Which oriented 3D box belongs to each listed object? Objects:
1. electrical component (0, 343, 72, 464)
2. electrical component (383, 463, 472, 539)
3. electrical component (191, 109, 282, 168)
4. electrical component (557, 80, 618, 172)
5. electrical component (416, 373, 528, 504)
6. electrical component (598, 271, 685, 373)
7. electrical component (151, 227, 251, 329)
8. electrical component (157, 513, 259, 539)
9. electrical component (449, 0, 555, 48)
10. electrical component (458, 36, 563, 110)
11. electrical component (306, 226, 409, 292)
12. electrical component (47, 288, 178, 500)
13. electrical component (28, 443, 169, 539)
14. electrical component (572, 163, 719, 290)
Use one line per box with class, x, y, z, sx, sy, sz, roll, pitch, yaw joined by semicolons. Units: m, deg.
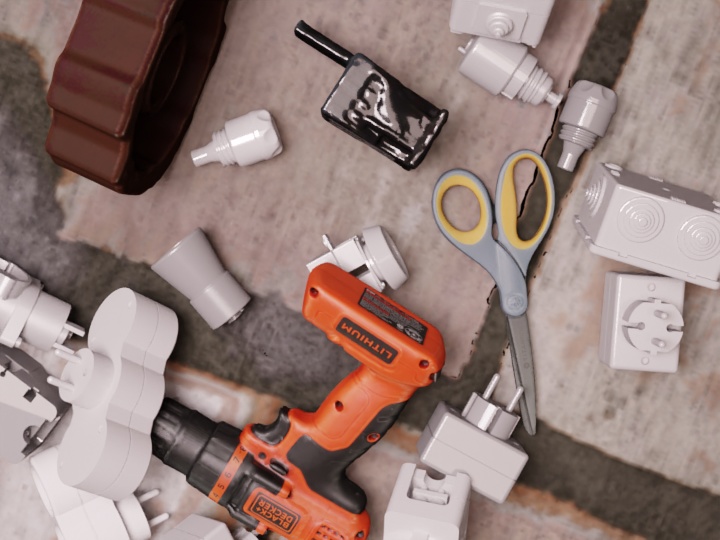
electrical component;-0.251;0.084;0.744;0.089;0.055;0.050;38;93;-3
electrical component;0.044;0.186;0.731;0.050;0.055;0.089;9;124;12
electrical component;-0.087;-0.087;0.746;0.061;0.035;0.035;-19;94;3
electrical component;0.154;-0.098;0.747;0.035;0.035;0.061;21;96;-2
electrical component;0.087;0.110;0.753;0.066;0.047;0.076;28;93;-2
electrical component;0.197;0.037;0.734;0.047;0.076;0.065;4;94;0
electrical component;-0.108;0.009;0.749;0.044;0.044;0.065;-39;98;2
electrical component;-0.088;0.207;0.755;0.076;0.047;0.083;-34;108;-32
electrical component;0.097;-0.195;0.706;0.062;0.061;0.096;10;59;-1
electrical component;0.104;-0.137;0.741;0.078;0.040;0.040;33;93;-2
electrical component;0.000;0.000;0.747;0.055;0.048;0.066;-29;94;9
electrical component;-0.173;0.075;0.710;0.074;0.052;0.138;31;56;-40
electrical component;-0.171;0.179;0.755;0.074;0.052;0.138;-23;93;-25
electrical component;0.197;-0.033;0.720;0.100;0.099;0.048;16;106;-1
